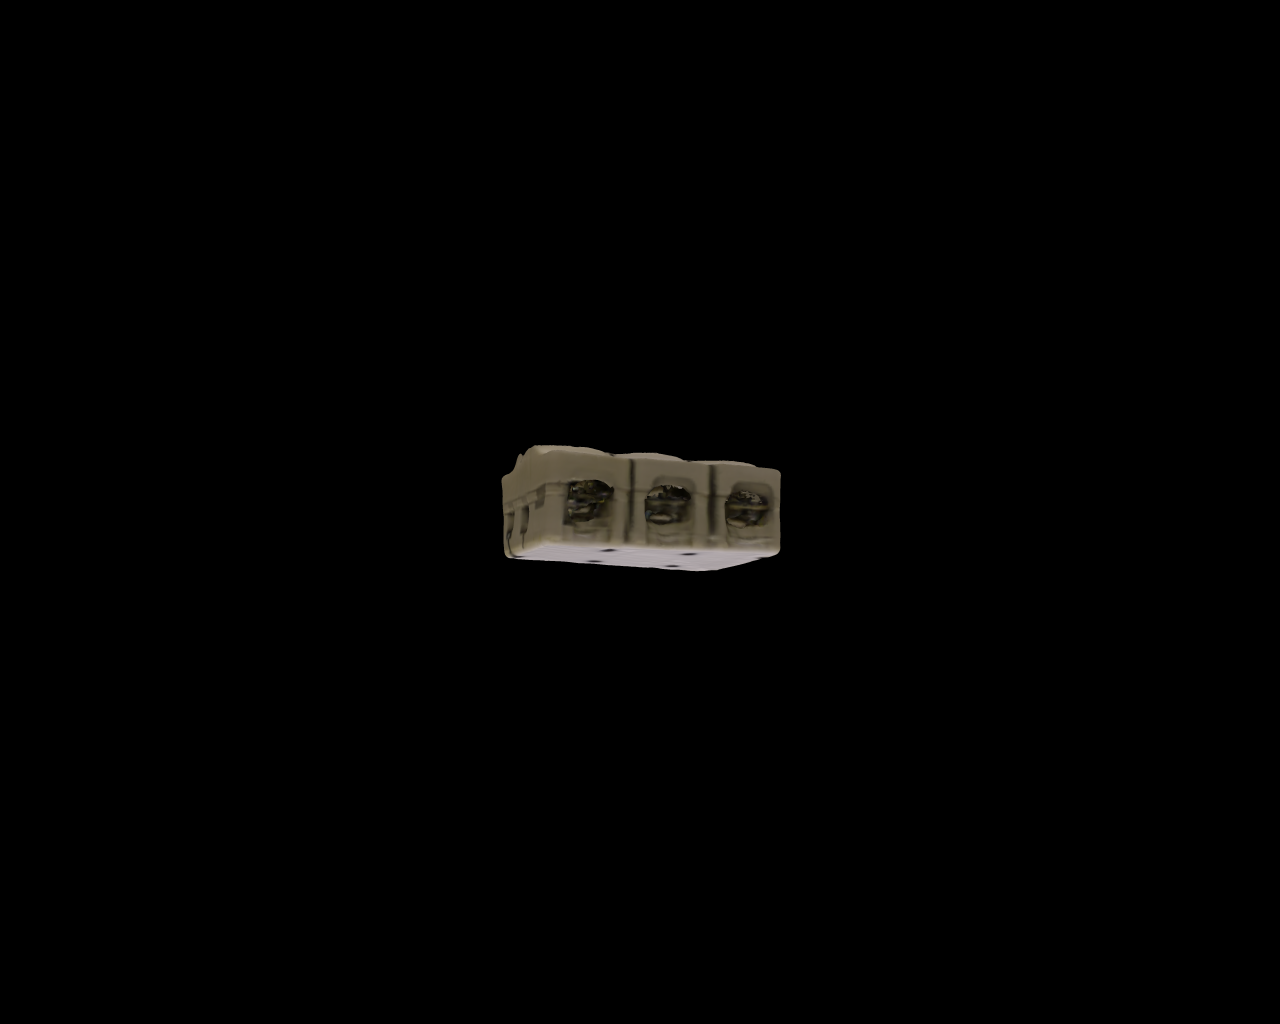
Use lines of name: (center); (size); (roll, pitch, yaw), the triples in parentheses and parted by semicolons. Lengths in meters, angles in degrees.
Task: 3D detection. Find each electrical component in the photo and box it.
electrical component: (0.001, -0.003, 0.650); (0.150, 0.061, 0.089); (5, -11, -24)
